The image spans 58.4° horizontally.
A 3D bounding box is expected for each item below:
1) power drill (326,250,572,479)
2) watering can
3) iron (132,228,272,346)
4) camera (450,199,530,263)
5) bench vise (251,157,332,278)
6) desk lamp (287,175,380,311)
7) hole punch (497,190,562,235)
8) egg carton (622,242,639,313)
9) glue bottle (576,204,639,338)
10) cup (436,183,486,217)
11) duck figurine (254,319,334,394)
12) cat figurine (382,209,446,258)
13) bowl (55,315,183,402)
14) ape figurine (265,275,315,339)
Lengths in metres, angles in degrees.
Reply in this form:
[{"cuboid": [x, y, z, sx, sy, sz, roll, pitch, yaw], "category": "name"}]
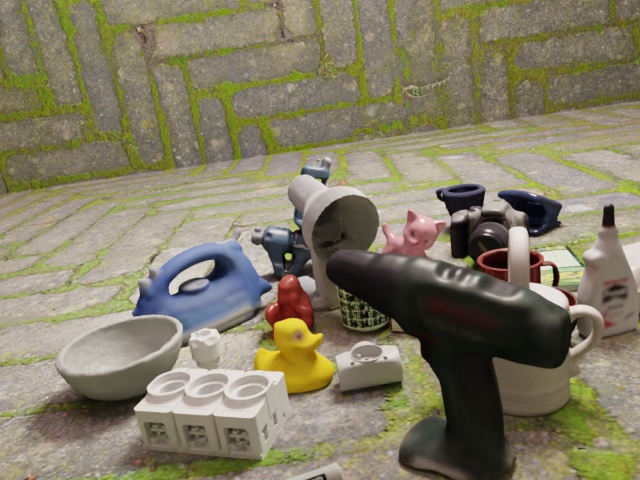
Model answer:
[{"cuboid": [0.114, 0.114, 0.540, 0.228, 0.208, 0.076, 3, 20, 33], "category": "power drill"}, {"cuboid": [0.208, 0.082, 0.622, 0.173, 0.194, 0.101, -9, 17, -1], "category": "watering can"}, {"cuboid": [-0.210, 0.079, 0.931, 0.259, 0.141, 0.118, -23, 22, -39], "category": "iron"}, {"cuboid": [0.300, -0.013, 1.050, 0.142, 0.101, 0.137, 1, 20, 30], "category": "camera"}, {"cuboid": [-0.028, -0.039, 1.091, 0.208, 0.220, 0.121, -14, 18, -16], "category": "bench vise"}, {"cuboid": [0.009, 0.003, 0.945, 0.118, 0.214, 0.202, -16, 18, -23], "category": "desk lamp"}, {"cuboid": [0.431, -0.068, 1.181, 0.101, 0.091, 0.108, -20, 20, -33], "category": "hole punch"}, {"cuboid": [0.466, 0.049, 0.818, 0.150, 0.069, 0.107, -13, 17, -15], "category": "egg carton"}, {"cuboid": [0.364, 0.038, 0.726, 0.078, 0.173, 0.037, -12, 17, -11], "category": "glue bottle"}, {"cuboid": [0.301, -0.068, 1.238, 0.092, 0.095, 0.117, -22, 22, -38], "category": "cup"}, {"cuboid": [-0.038, 0.142, 0.735, 0.104, 0.086, 0.078, -2, 18, 20], "category": "duck figurine"}, {"cuboid": [0.168, -0.005, 1.058, 0.127, 0.118, 0.067, 6, 22, 40], "category": "cat figurine"}, {"cuboid": [-0.262, 0.169, 0.777, 0.167, 0.075, 0.167, -8, 17, 3], "category": "bowl"}, {"cuboid": [-0.044, 0.098, 0.872, 0.077, 0.092, 0.076, 6, 22, 39], "category": "ape figurine"}]
